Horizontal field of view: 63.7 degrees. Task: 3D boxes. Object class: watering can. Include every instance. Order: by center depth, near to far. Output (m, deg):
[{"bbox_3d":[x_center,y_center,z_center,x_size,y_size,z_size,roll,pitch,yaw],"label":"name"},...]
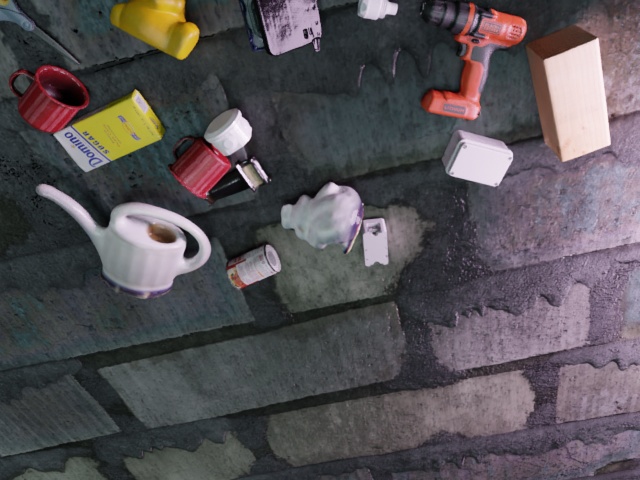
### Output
[{"bbox_3d":[-0.405,0.006,1.062,0.347,0.106,0.220,17,124,-14],"label":"watering can"}]

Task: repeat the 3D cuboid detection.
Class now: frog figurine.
[{"bbox_3d":[0.003,-0.052,1.034,0.159,0.123,0.137,17,91,-3],"label":"frog figurine"}]
